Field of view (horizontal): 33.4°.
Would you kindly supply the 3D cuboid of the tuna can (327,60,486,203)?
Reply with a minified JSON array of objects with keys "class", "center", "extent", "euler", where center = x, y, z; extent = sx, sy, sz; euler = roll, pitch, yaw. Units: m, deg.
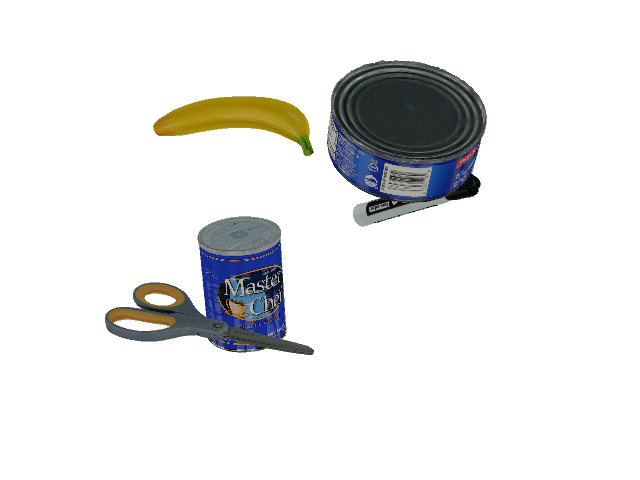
[{"class":"tuna can","center":[0.047,-0.061,0.592],"extent":[0.086,0.086,0.034],"euler":[0,-43,-7]}]

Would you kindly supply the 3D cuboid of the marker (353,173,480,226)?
[{"class":"marker","center":[0.076,-0.032,0.849],"extent":[0.121,0.020,0.020],"euler":[-15,-10,43]}]

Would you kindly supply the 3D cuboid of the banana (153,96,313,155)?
[{"class":"banana","center":[-0.094,-0.140,1.233],"extent":[0.198,0.037,0.069],"euler":[8,41,17]}]

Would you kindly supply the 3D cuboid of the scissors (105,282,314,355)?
[{"class":"scissors","center":[-0.106,0.075,1.039],"extent":[0.201,0.016,0.096],"euler":[4,31,-1]}]

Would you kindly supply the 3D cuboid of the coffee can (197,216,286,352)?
[{"class":"coffee can","center":[-0.097,0.054,1.336],"extent":[0.103,0.140,0.103],"euler":[-2,25,1]}]
